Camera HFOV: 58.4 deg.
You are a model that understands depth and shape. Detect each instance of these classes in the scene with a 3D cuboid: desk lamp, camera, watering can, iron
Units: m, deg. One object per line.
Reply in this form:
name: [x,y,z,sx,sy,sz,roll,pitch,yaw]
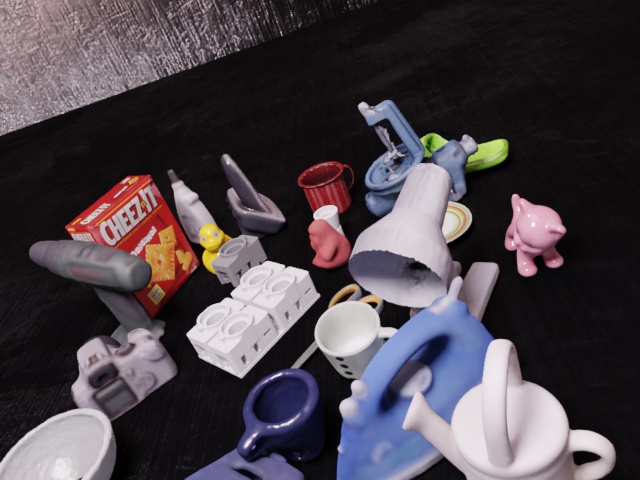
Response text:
desk lamp: [0.138,0.024,0.737,0.117,0.214,0.203,1,38,34]
camera: [-0.316,0.185,0.881,0.143,0.101,0.136,-34,33,-18]
watering can: [0.161,0.174,0.511,0.172,0.194,0.101,-15,32,12]
iron: [0.094,0.159,0.627,0.259,0.142,0.118,-38,34,-24]

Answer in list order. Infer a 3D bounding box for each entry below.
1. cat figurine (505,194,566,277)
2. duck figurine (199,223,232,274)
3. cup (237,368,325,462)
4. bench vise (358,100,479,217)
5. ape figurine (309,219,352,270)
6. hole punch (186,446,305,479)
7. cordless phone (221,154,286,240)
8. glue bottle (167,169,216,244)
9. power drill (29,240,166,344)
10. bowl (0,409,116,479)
cat figurine: [0.295,-0.017,0.796,0.067,0.118,0.127,-18,31,7]
duck figurine: [-0.200,0.005,1.100,0.077,0.086,0.104,-21,31,2]
cup: [-0.039,0.221,0.659,0.091,0.095,0.118,10,43,41]
bench vise: [0.159,-0.161,1.003,0.207,0.220,0.121,-26,31,-6]
ape figurine: [0.009,0.003,0.967,0.076,0.092,0.078,-15,32,12]
hole punch: [-0.077,0.268,0.615,0.108,0.091,0.101,8,42,40]
cordless phone: [-0.148,-0.101,1.135,0.094,0.185,0.147,-28,32,-10]
glue bottle: [-0.266,-0.069,1.171,0.077,0.173,0.037,4,40,36]
power drill: [-0.355,0.088,0.950,0.228,0.209,0.076,-2,37,30]
bowl: [-0.327,0.304,0.731,0.167,0.075,0.167,-16,32,10]
